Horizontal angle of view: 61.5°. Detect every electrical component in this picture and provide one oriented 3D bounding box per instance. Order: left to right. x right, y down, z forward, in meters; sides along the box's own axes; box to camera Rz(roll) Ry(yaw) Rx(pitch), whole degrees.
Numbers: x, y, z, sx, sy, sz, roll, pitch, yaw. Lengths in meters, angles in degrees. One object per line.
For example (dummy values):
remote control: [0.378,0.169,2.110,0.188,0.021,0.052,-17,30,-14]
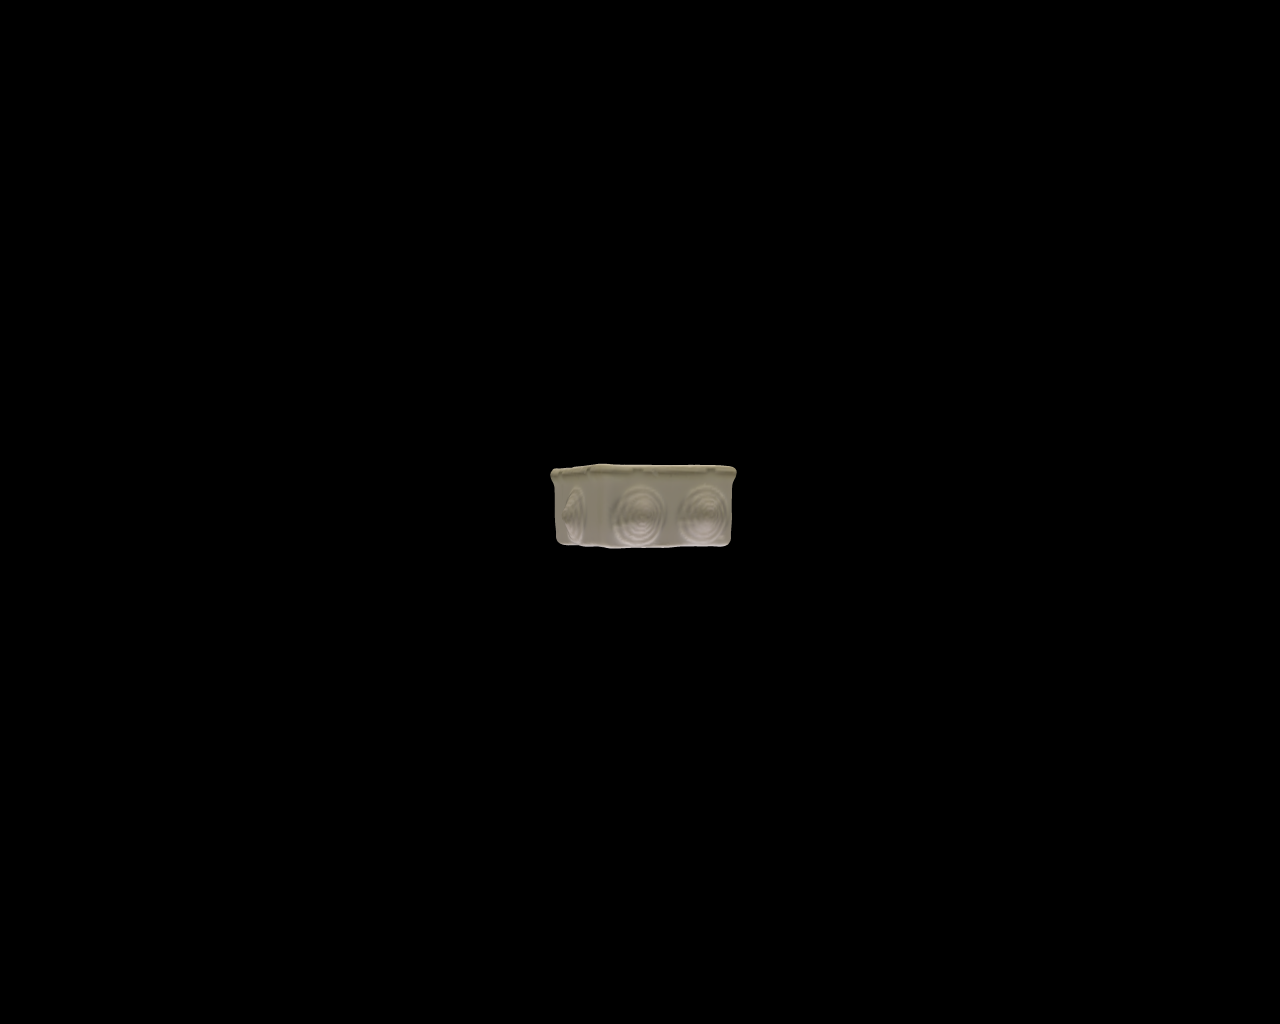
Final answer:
electrical component: [0.001,-0.003,0.650,0.100,0.048,0.099,0,0,-25]
